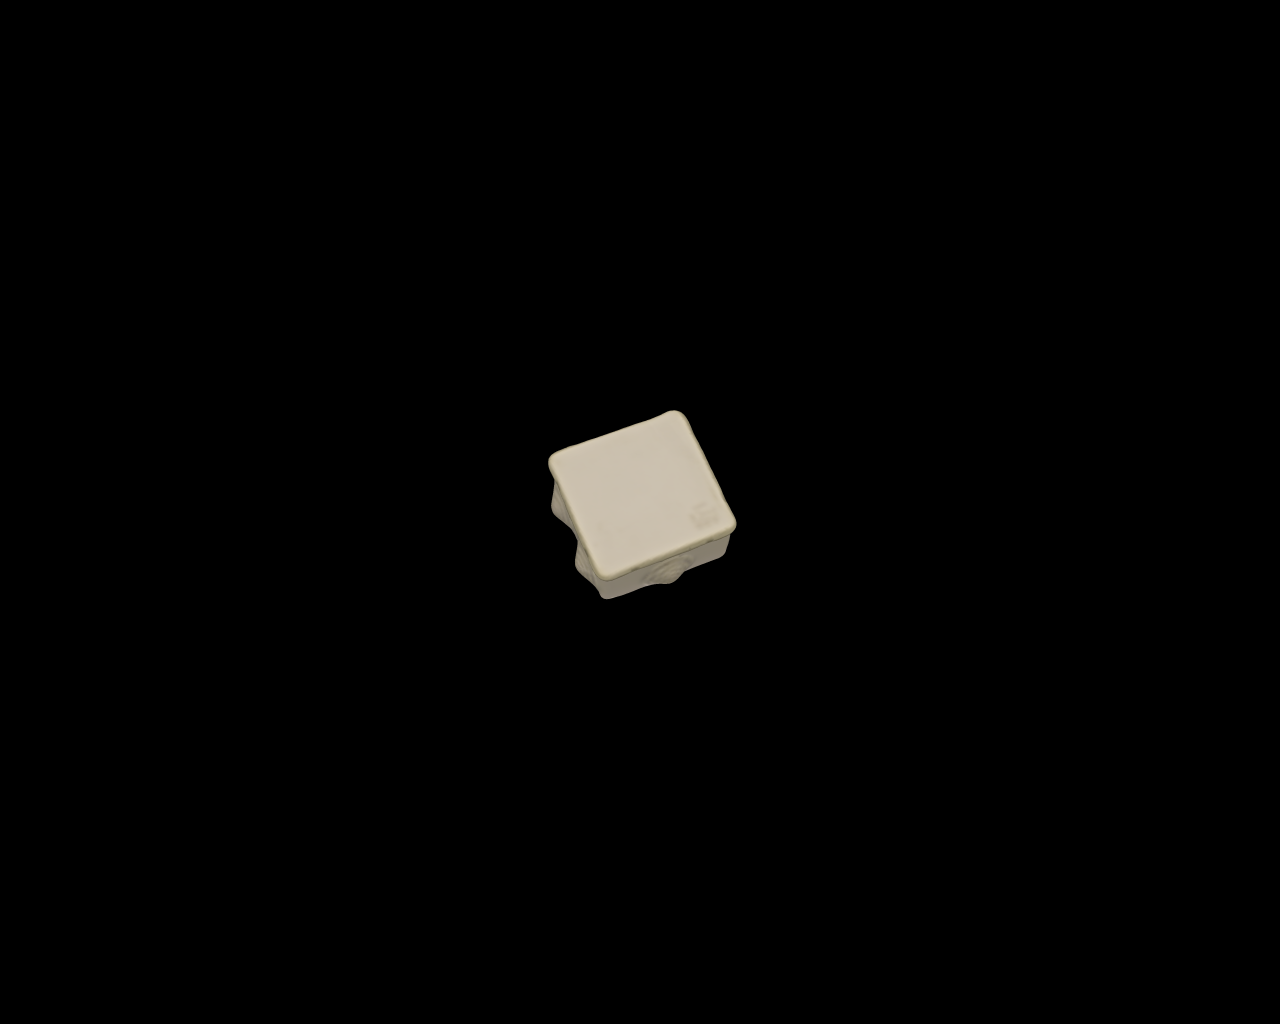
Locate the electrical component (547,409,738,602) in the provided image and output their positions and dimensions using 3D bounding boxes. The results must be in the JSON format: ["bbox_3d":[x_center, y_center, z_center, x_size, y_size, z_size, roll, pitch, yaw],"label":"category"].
[{"bbox_3d":[0.001,-0.003,0.650,0.100,0.100,0.048,-20,-24,-9],"label":"electrical component"}]
